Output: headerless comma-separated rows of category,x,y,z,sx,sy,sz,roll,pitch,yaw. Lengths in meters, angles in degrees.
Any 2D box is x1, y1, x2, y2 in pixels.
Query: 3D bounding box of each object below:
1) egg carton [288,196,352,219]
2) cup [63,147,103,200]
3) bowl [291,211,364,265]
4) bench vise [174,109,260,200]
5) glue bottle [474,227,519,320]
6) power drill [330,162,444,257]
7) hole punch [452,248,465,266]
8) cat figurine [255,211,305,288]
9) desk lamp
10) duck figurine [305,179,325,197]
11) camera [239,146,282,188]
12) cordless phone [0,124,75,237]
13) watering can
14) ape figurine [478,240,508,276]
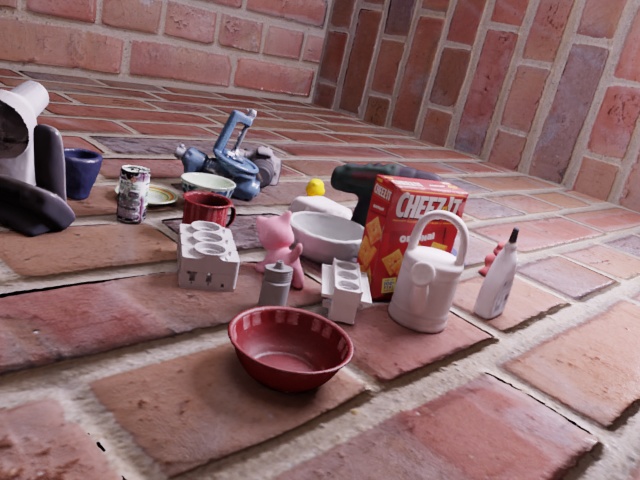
egg carton,0.002,-0.051,1.292,0.107,0.069,0.149,-7,27,-45
cup,-0.503,-0.131,1.151,0.118,0.095,0.091,3,21,-26
bowl,0.010,0.004,1.133,0.167,0.075,0.167,12,19,-4
bench vise,-0.233,-0.211,1.361,0.208,0.220,0.121,4,21,-25
glue bottle,0.331,0.057,1.039,0.037,0.173,0.078,27,24,36
power drill,0.124,-0.063,1.191,0.229,0.208,0.076,18,20,16
hole punch,0.244,0.035,1.172,0.100,0.091,0.109,23,21,27
cat figurine,-0.068,0.009,1.001,0.067,0.118,0.127,-1,23,-34
desk lamp,-0.575,-0.190,1.086,0.118,0.213,0.203,11,19,-6
duck figurine,-0.017,-0.108,1.416,0.077,0.086,0.104,14,19,5
camera,-0.175,-0.199,1.548,0.143,0.101,0.136,10,19,-7
cordless phone,-0.489,-0.113,0.970,0.147,0.185,0.094,17,19,13
watering can,0.183,0.048,0.936,0.101,0.194,0.173,12,19,-3
ape figurine,0.394,0.043,1.245,0.076,0.092,0.078,17,19,11
